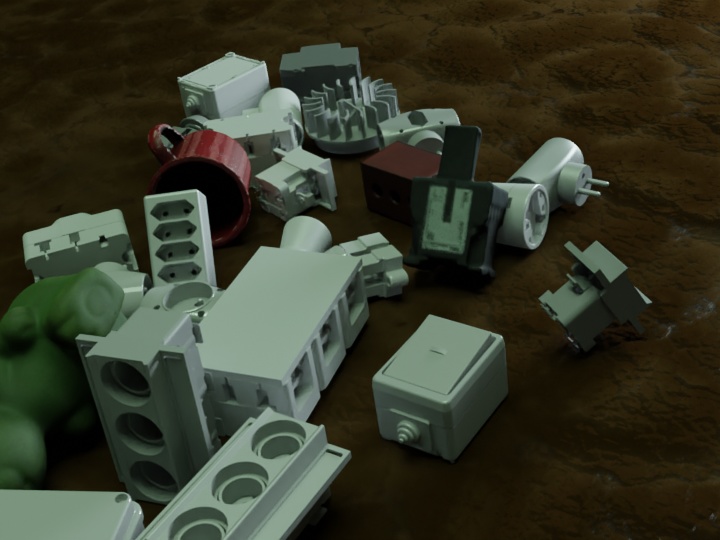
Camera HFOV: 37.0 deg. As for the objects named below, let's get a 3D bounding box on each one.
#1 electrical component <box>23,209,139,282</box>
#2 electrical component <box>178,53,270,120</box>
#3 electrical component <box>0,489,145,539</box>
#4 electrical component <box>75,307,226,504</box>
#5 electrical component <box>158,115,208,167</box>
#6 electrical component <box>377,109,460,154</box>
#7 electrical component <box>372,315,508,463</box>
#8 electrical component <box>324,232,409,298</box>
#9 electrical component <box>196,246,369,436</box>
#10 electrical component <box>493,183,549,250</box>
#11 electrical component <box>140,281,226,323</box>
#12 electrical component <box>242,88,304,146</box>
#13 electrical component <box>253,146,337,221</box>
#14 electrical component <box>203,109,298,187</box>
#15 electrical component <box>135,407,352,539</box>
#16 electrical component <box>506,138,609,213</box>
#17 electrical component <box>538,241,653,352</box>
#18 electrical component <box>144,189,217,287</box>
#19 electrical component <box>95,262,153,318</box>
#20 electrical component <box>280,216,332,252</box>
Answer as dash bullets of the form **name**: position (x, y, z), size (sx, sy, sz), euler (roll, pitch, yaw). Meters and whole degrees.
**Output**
- **electrical component**: position (-0.248, -0.014, 0.956), size (0.089, 0.050, 0.055), euler (-16, 34, -11)
- **electrical component**: position (-0.152, -0.190, 1.185), size (0.062, 0.061, 0.096), euler (23, 45, 39)
- **electrical component**: position (-0.191, 0.178, 0.650), size (0.113, 0.057, 0.078), euler (-1, 34, 11)
- **electrical component**: position (-0.131, 0.090, 0.710), size (0.079, 0.121, 0.063), euler (5, 34, 21)
- **electrical component**: position (-0.177, -0.128, 1.114), size (0.066, 0.048, 0.055), euler (14, 47, 30)
- **electrical component**: position (0.062, -0.121, 1.050), size (0.077, 0.043, 0.079), euler (-12, 34, -6)
- **electrical component**: position (0.052, 0.081, 0.736), size (0.062, 0.061, 0.096), euler (15, 41, 32)
- **electrical component**: position (0.000, 0.000, 0.883), size (0.055, 0.048, 0.066), euler (-14, 33, -21)
- **electrical component**: position (-0.062, 0.052, 0.804), size (0.089, 0.061, 0.150), euler (7, 37, 22)
- **electrical component**: position (0.129, -0.047, 0.916), size (0.047, 0.055, 0.055), euler (9, 37, 31)
- **electrical component**: position (-0.138, 0.049, 0.842), size (0.077, 0.044, 0.079), euler (6, 37, 22)
- **electrical component**: position (-0.100, -0.153, 1.133), size (0.079, 0.044, 0.077), euler (-9, 34, 0)
- **electrical component**: position (-0.063, -0.081, 1.020), size (0.064, 0.042, 0.081), euler (-32, 40, -28)
- **electrical component**: position (-0.107, -0.120, 1.075), size (0.089, 0.055, 0.050), euler (-9, 34, 1)
- **electrical component**: position (-0.069, 0.150, 0.658), size (0.079, 0.063, 0.121), euler (13, 40, 30)
- **electrical component**: position (0.181, -0.079, 0.960), size (0.079, 0.043, 0.077), euler (16, 41, 31)
- **electrical component**: position (0.170, 0.022, 0.787), size (0.064, 0.081, 0.042), euler (-42, 37, 3)
- **electrical component**: position (-0.152, -0.021, 0.932), size (0.047, 0.083, 0.075), euler (-8, -5, 2)
- **electrical component**: position (-0.212, 0.020, 0.902), size (0.077, 0.044, 0.079), euler (-7, 34, 2)
- **electrical component**: position (-0.054, -0.009, 0.914), size (0.044, 0.044, 0.065), euler (3, 40, 17)
